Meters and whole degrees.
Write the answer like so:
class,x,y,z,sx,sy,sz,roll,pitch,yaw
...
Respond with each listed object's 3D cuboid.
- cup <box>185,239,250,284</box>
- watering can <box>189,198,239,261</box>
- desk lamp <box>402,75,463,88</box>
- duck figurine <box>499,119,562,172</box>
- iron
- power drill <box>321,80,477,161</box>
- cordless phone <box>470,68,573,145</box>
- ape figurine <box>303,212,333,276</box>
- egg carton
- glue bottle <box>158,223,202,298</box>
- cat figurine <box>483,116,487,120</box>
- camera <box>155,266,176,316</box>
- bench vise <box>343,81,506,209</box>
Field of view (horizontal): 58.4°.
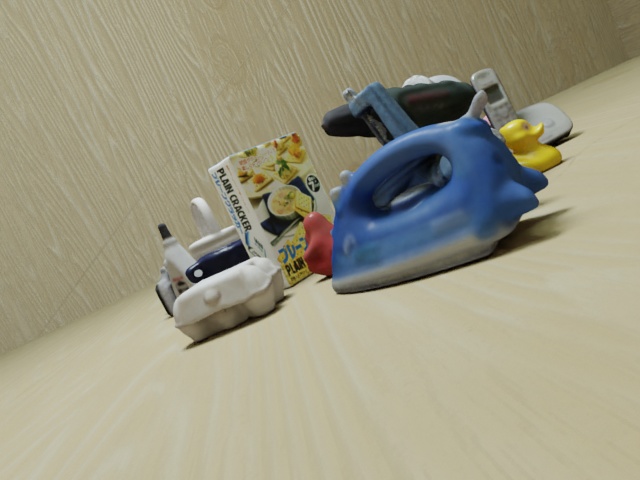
class,x,y,z,sx,sy,sz,roll,pitch,yaw
cup,-0.150,0.061,0.927,0.118,0.095,0.091,-29,7,-31
watering can,-0.205,0.013,1.096,0.100,0.194,0.173,-18,9,47
desk lamp,0.210,-0.178,0.969,0.117,0.213,0.204,-22,7,25
duck figurine,0.301,-0.138,0.867,0.104,0.086,0.078,-23,6,18
iron,0.091,-0.041,0.596,0.257,0.141,0.119,-21,7,31
power drill,0.140,-0.126,0.821,0.230,0.208,0.075,-26,6,-14
cordless phone,0.370,-0.248,1.073,0.148,0.185,0.094,-26,6,-10
ape figurine,0.007,0.003,0.801,0.078,0.092,0.076,-27,6,-15
egg carton,-0.123,0.079,0.777,0.150,0.069,0.107,-24,6,13
glue bottle,-0.234,0.051,0.979,0.078,0.173,0.037,-20,8,40
cat figurine,0.379,-0.230,1.214,0.067,0.118,0.128,-24,6,12
camera,-0.290,0.089,1.229,0.143,0.101,0.136,-28,7,-28
bench vise,0.126,-0.114,0.721,0.207,0.220,0.122,-22,7,27
